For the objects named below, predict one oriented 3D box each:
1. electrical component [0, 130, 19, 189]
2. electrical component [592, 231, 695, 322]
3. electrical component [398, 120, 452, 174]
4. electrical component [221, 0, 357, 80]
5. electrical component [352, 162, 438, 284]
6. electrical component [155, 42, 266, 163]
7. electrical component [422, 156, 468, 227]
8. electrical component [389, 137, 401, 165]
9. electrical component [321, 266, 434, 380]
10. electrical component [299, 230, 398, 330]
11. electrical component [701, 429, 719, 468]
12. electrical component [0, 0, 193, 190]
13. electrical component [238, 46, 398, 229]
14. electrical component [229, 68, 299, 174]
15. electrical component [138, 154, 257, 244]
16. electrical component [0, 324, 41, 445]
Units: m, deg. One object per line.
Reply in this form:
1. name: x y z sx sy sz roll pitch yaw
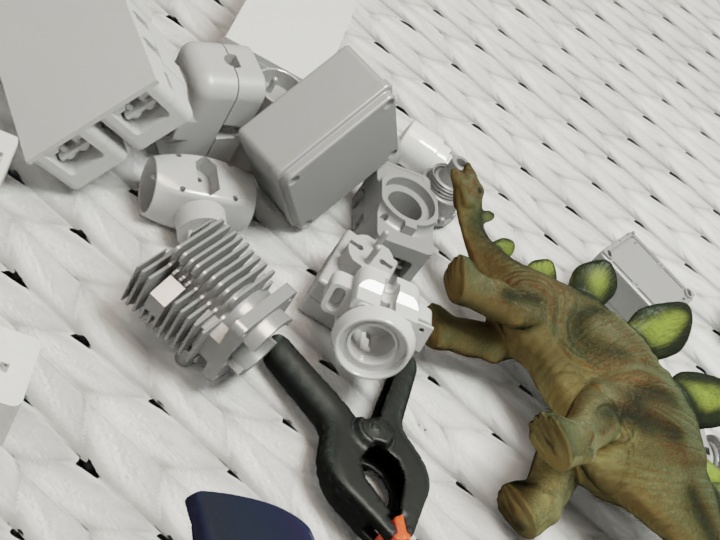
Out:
1. electrical component: -0.252 -0.069 0.691 0.047 0.075 0.083 22 43 -17
2. electrical component: 0.241 0.026 0.947 0.096 0.061 0.062 49 43 13
3. electrical component: 0.063 -0.099 0.956 0.078 0.040 0.040 34 42 -3
4. electrical component: -0.068 -0.197 0.938 0.089 0.061 0.150 27 43 -10
5. electrical component: 0.027 -0.040 0.866 0.050 0.055 0.089 19 45 -19
6. electrical component: -0.120 -0.124 0.814 0.059 0.095 0.053 -3 55 -36
7. electrical component: 0.071 -0.071 0.919 0.048 0.062 0.048 18 45 -19
8. electrical component: 0.002 -0.100 0.912 0.055 0.045 0.045 -17 64 -42
9. electrical component: 0.011 0.039 0.743 0.078 0.058 0.057 23 31 -9
10. electrical component: 0.000 0.000 0.797 0.047 0.076 0.065 33 42 -4
11. electrical component: 0.264 0.152 0.862 0.055 0.048 0.066 15 46 -12
12. electrical component: -0.201 -0.161 0.775 0.186 0.105 0.060 65 11 28
13. electrical component: -0.028 -0.097 0.813 0.109 0.108 0.056 -40 74 -9
14. electrical component: -0.064 -0.120 0.862 0.079 0.077 0.044 -12 60 -40
15. electrical component: -0.116 -0.041 0.781 0.077 0.043 0.079 9 49 -28
16. electrical component: -0.234 0.054 0.607 0.089 0.055 0.050 21 44 -17
